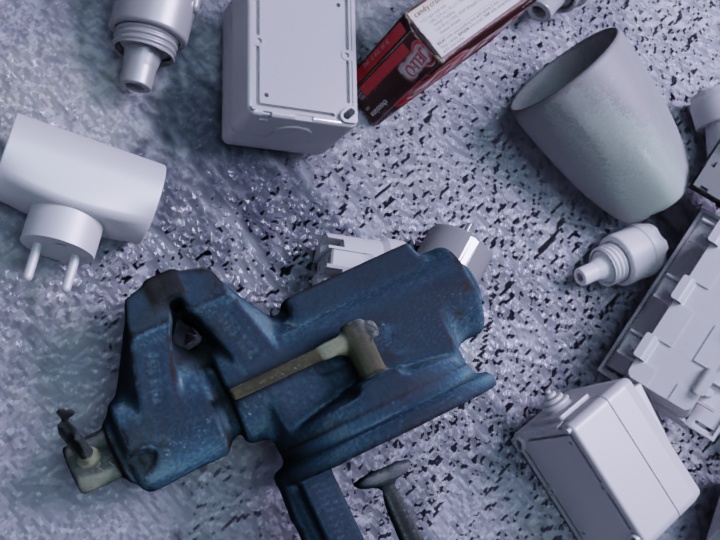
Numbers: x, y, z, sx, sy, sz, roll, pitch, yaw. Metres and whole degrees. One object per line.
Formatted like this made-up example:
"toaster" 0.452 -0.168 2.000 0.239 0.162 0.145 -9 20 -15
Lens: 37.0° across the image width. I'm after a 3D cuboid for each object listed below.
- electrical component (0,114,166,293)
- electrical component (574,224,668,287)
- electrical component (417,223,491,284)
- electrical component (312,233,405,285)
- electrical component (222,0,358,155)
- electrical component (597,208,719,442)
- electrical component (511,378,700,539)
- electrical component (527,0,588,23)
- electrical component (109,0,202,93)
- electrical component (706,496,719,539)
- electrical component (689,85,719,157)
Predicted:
"electrical component" -0.145 -0.028 0.534 0.077 0.043 0.079 19 70 -19
"electrical component" 0.161 -0.006 0.671 0.061 0.035 0.035 -22 86 -24
"electrical component" 0.044 0.010 0.611 0.040 0.040 0.078 36 66 -12
"electrical component" 0.000 0.000 0.595 0.046 0.040 0.040 10 73 -15
"electrical component" -0.041 -0.117 0.593 0.062 0.061 0.096 5 75 -23
"electrical component" 0.208 0.028 0.640 0.079 0.063 0.121 32 84 20
"electrical component" 0.139 0.104 0.617 0.061 0.062 0.096 -34 92 -27
"electrical component" 0.131 -0.187 0.698 0.043 0.043 0.062 40 66 -10
"electrical component" -0.113 -0.126 0.574 0.048 0.048 0.062 16 78 -20
"electrical component" 0.261 0.153 0.643 0.099 0.099 0.064 30 61 -15
"electrical component" 0.251 -0.095 0.728 0.045 0.045 0.055 -10 81 -26
